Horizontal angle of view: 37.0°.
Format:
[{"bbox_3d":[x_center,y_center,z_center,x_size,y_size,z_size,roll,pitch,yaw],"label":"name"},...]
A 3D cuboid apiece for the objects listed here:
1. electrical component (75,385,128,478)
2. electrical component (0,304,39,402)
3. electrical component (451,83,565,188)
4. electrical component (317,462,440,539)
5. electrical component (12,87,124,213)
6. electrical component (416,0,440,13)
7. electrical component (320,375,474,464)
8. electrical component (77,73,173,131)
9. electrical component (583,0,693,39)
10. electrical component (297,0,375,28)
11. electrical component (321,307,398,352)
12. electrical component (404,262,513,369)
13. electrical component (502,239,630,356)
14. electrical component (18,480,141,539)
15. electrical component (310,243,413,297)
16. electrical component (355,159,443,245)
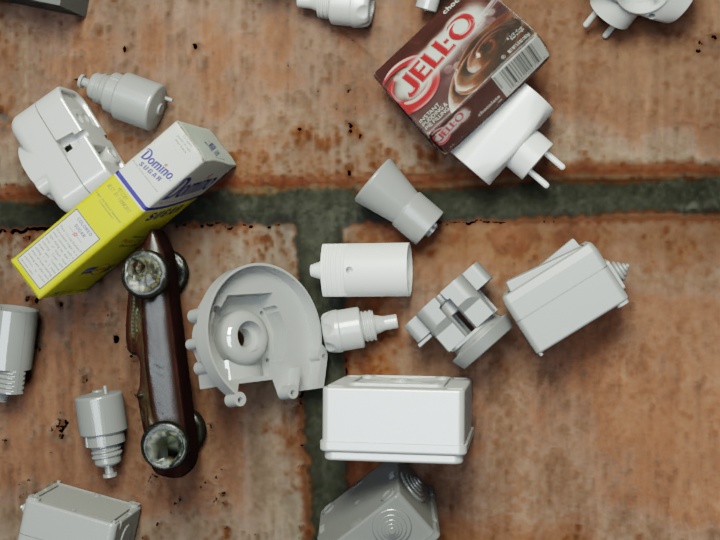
[{"bbox_3d":[-0.217,0.136,0.911,0.040,0.040,0.078,-7,92,9],"label":"electrical component"},{"bbox_3d":[-0.302,0.073,0.920,0.043,0.043,0.081,9,94,8],"label":"electrical component"},{"bbox_3d":[0.125,-0.098,0.846,0.079,0.044,0.077,41,98,5],"label":"electrical component"},{"bbox_3d":[0.012,0.200,0.850,0.100,0.099,0.048,-39,99,8],"label":"electrical component"},{"bbox_3d":[-0.244,-0.096,0.899,0.059,0.054,0.095,-33,87,9],"label":"electrical component"},{"bbox_3d":[0.061,-0.236,0.852,0.048,0.048,0.062,18,102,8],"label":"electrical component"},{"bbox_3d":[0.032,0.113,0.837,0.109,0.109,0.056,0,89,9],"label":"electrical component"},{"bbox_3d":[-0.198,-0.145,0.897,0.078,0.040,0.040,20,95,7],"label":"electrical component"},{"bbox_3d":[0.204,-0.212,0.825,0.077,0.044,0.079,24,131,-17],"label":"electrical component"},{"bbox_3d":[-0.020,-0.215,0.869,0.061,0.035,0.035,8,94,11],"label":"electrical component"},{"bbox_3d":[0.000,0.047,0.877,0.061,0.035,0.035,-10,91,1],"label":"electrical component"},{"bbox_3d":[0.083,0.040,0.852,0.078,0.058,0.057,-42,83,8],"label":"electrical component"},{"bbox_3d":[0.162,0.014,0.836,0.096,0.062,0.061,-33,87,9],"label":"electrical component"},{"bbox_3d":[-0.244,0.221,0.908,0.096,0.062,0.061,14,94,8],"label":"electrical component"},{"bbox_3d":[0.000,0.000,0.870,0.081,0.043,0.043,-1,92,9],"label":"electrical component"},{"bbox_3d":[0.034,-0.052,0.865,0.065,0.044,0.044,40,98,1],"label":"electrical component"}]
